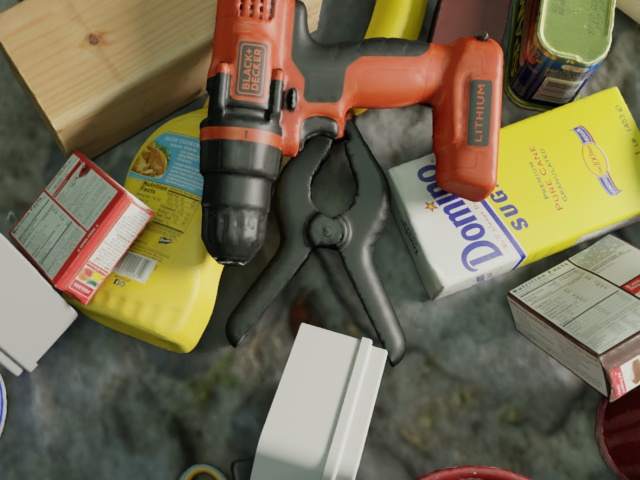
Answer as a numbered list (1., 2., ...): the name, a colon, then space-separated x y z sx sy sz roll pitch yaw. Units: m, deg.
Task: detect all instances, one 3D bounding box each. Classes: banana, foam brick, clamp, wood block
1. banana: 0.047 -0.185 0.784 0.070 0.037 0.198 -6 73 14
2. foam brick: 0.101 -0.137 0.762 0.051 0.053 0.078 14 74 2
3. clamp: -0.005 0.001 0.717 0.120 0.039 0.171 -1 84 -5
4. wood block: -0.108 -0.149 0.735 0.206 0.090 0.091 -32 80 -11

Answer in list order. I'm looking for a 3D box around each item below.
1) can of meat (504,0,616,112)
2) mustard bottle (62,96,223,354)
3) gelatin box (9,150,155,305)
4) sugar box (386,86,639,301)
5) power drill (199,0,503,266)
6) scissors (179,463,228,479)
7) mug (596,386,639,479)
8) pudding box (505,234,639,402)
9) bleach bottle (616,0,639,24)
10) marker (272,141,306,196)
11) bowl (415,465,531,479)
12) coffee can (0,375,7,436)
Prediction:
1. can of meat: 0.171 -0.153 0.756 0.057 0.084 0.102 10 74 -1
2. mustard bottle: -0.089 -0.026 0.715 0.096 0.058 0.191 17 72 26
3. gelatin box: -0.154 -0.010 0.687 0.073 0.030 0.089 -53 41 -2
4. sugar box: 0.142 -0.033 0.740 0.176 0.048 0.093 -21 76 -10
5. power drill: 0.018 -0.069 0.674 0.187 0.057 0.184 5 87 -12
6. scissors: -0.079 0.243 0.665 0.096 0.016 0.202 -6 74 -8
7. mug: 0.245 0.114 0.687 0.117 0.081 0.093 -26 78 -10
8. pudding box: 0.188 0.047 0.691 0.090 0.114 0.039 -29 115 -10
9. bleach bottle: 0.333 -0.147 0.776 0.251 0.068 0.102 38 76 5
10. marker: -0.010 -0.085 0.759 0.020 0.020 0.121 15 74 0
11. bowl: 0.093 0.223 0.661 0.162 0.055 0.162 1 75 -3
12. coffee can: -0.253 0.094 0.631 0.103 0.140 0.103 1 75 -2
